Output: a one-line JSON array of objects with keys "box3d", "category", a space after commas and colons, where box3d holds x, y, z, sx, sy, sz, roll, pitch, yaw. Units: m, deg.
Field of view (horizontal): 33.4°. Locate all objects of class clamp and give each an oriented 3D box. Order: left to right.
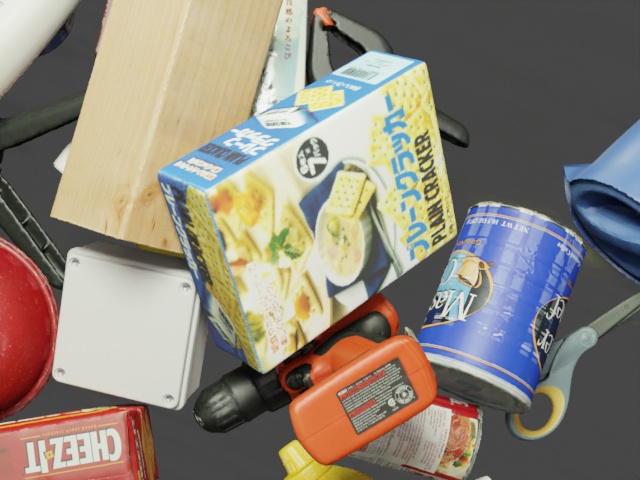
[{"box3d": [-0.263, -0.072, 0.848, 0.210, 0.036, 0.165, 24, 105, 8], "category": "clamp"}, {"box3d": [0.050, -0.123, 0.908, 0.120, 0.039, 0.171, -22, 93, -14], "category": "clamp"}]

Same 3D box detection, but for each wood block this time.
[{"box3d": [-0.112, -0.100, 0.791, 0.091, 0.090, 0.206, 16, 90, 40], "category": "wood block"}]

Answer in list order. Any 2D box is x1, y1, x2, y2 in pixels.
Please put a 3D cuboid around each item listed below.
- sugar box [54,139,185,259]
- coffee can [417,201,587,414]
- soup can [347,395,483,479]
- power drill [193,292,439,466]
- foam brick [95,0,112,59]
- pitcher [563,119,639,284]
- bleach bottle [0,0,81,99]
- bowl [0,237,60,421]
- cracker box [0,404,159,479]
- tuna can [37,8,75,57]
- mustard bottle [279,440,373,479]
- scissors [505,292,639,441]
[{"box3d": [-0.123, -0.033, 0.875, 0.176, 0.048, 0.093, 43, 85, -2], "category": "sugar box"}, {"box3d": [0.142, 0.055, 0.856, 0.103, 0.103, 0.140, 25, 75, -3], "category": "coffee can"}, {"box3d": [0.072, 0.153, 0.864, 0.102, 0.068, 0.068, 16, 82, -3], "category": "soup can"}, {"box3d": [-0.004, 0.106, 0.803, 0.184, 0.188, 0.057, -31, 103, -9], "category": "power drill"}, {"box3d": [-0.151, -0.160, 0.871, 0.051, 0.078, 0.053, 13, 82, -6], "category": "foam brick"}, {"box3d": [0.338, -0.071, 0.884, 0.242, 0.145, 0.149, -44, 105, -12], "category": "pitcher"}, {"box3d": [-0.228, -0.195, 0.826, 0.103, 0.068, 0.250, 33, 71, 23], "category": "bleach bottle"}, {"box3d": [-0.286, 0.073, 0.824, 0.162, 0.055, 0.162, 0, 96, 4], "category": "bowl"}, {"box3d": [-0.204, 0.162, 0.760, 0.164, 0.214, 0.072, -10, 82, -7], "category": "cracker box"}, {"box3d": [-0.248, -0.195, 0.887, 0.086, 0.034, 0.086, 1, 84, -6], "category": "tuna can"}, {"box3d": [0.030, 0.240, 0.841, 0.191, 0.096, 0.058, 53, 39, 3], "category": "mustard bottle"}, {"box3d": [0.225, 0.105, 0.909, 0.201, 0.016, 0.096, -17, 83, -6], "category": "scissors"}]
